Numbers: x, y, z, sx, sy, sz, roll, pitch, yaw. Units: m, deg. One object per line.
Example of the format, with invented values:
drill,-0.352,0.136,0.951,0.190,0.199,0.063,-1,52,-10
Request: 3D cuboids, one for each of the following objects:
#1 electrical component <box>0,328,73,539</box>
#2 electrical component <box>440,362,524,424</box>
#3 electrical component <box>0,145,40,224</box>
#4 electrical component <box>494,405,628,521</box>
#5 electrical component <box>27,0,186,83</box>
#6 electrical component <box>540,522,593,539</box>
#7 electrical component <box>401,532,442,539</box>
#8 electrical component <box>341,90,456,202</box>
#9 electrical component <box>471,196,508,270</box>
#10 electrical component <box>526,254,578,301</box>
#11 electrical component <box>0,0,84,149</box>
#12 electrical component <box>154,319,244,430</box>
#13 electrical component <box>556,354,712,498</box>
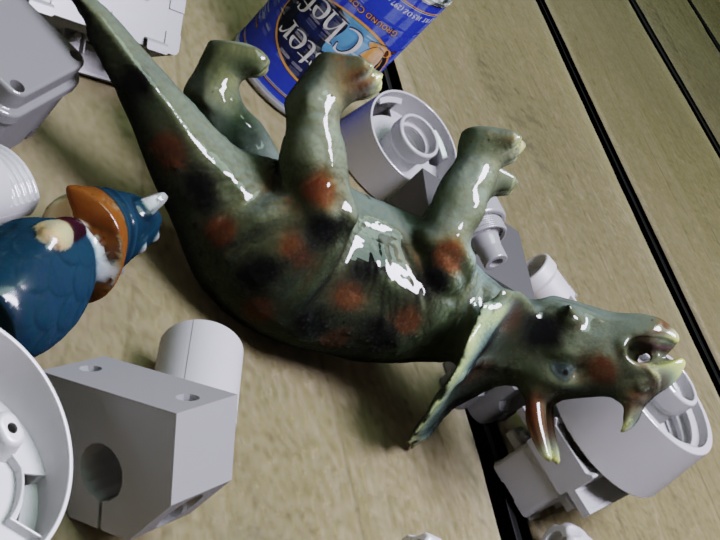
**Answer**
electrical component,-0.155,0.071,0.393,0.099,0.064,0.099,34,32,-25
electrical component,0.101,0.069,0.751,0.078,0.057,0.058,2,53,-53
electrical component,-0.186,-0.038,0.503,0.043,0.043,0.081,51,29,5
electrical component,0.149,0.127,0.738,0.121,0.063,0.078,-3,57,-55
electrical component,-0.169,-0.161,0.641,0.121,0.063,0.078,10,87,-48
electrical component,0.143,0.189,0.686,0.061,0.035,0.035,41,30,-20
electrical component,0.044,0.170,0.566,0.062,0.043,0.043,41,30,-17
electrical component,0.028,-0.094,0.864,0.099,0.064,0.099,22,52,-31
electrical component,0.082,-0.030,0.751,0.043,0.043,0.062,11,47,-48
electrical component,0.157,0.016,0.909,0.046,0.040,0.040,48,28,-14
electrical component,-0.210,-0.117,0.553,0.113,0.057,0.078,44,29,-7
electrical component,-0.081,0.067,0.520,0.043,0.043,0.081,33,32,-25
electrical component,0.184,0.086,0.703,0.108,0.060,0.108,34,32,-25
